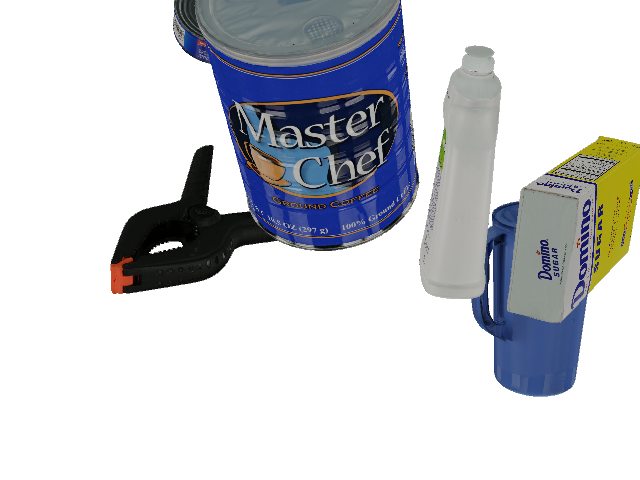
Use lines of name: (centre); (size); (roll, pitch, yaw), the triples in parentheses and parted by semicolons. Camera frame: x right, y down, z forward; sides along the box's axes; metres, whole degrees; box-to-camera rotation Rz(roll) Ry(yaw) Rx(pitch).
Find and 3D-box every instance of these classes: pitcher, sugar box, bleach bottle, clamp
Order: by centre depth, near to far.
sugar box: (0.190, -0.012, 0.779); (0.048, 0.093, 0.176); (13, 23, 25)
clamp: (-0.106, -0.017, 0.913); (0.165, 0.036, 0.209); (31, 42, 33)
bleach bottle: (0.146, -0.071, 1.080); (0.068, 0.251, 0.102); (3, 32, -1)
pitcher: (0.277, 0.077, 1.392); (0.149, 0.243, 0.144); (5, 20, 16)

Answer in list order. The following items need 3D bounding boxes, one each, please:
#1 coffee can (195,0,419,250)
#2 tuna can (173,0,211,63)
coffee can: (-0.002, -0.078, 0.573); (0.103, 0.102, 0.140); (0, -41, 10)
tuna can: (-0.092, -0.202, 0.977); (0.086, 0.086, 0.034); (0, -32, -11)
